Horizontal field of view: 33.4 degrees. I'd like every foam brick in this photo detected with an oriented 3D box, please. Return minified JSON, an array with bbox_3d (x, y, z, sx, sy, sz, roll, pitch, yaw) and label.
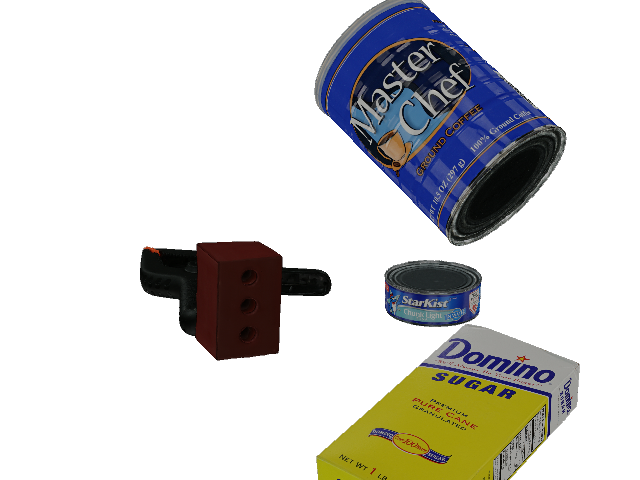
[{"bbox_3d":[-0.062,0.043,0.805,0.052,0.078,0.051,-4,14,-24],"label":"foam brick"}]

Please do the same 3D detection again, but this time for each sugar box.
[{"bbox_3d":[0.088,0.124,0.701,0.093,0.048,0.175,19,41,34],"label":"sugar box"}]

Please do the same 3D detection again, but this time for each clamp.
[{"bbox_3d":[-0.117,0.042,1.028,0.210,0.036,0.164,13,21,41],"label":"clamp"}]

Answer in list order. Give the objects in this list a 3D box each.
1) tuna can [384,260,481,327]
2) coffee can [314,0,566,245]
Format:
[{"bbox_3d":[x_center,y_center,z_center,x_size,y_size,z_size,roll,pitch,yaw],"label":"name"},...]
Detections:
[{"bbox_3d":[0.099,0.046,0.945,0.086,0.034,0.086,0,17,0],"label":"tuna can"},{"bbox_3d":[0.078,-0.081,0.715,0.140,0.103,0.102,48,24,23],"label":"coffee can"}]
